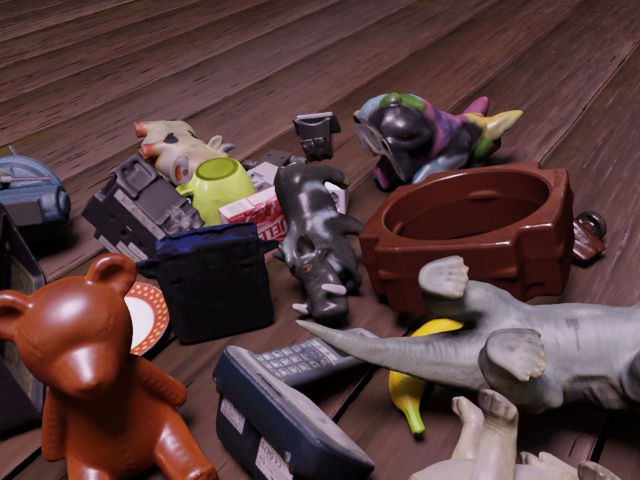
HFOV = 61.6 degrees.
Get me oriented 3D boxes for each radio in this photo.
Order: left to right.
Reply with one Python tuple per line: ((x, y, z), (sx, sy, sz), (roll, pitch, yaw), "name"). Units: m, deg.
((-0.334, 0.069, 0.534), (0.073, 0.130, 0.230), (-18, 41, -15), "radio")

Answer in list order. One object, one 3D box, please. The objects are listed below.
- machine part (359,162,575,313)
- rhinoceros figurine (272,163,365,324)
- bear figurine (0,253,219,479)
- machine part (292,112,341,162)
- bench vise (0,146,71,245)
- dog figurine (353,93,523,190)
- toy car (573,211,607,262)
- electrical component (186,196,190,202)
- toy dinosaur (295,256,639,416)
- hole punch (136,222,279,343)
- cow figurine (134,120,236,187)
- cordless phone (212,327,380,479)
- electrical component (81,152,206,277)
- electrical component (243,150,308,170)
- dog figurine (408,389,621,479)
((0.160, -0.005, 0.577), (0.201, 0.087, 0.201), (-3, 25, 31), "machine part")
((-0.001, -0.002, 0.601), (0.112, 0.073, 0.190), (7, 61, -45), "rhinoceros figurine")
((-0.160, 0.119, 0.405), (0.120, 0.195, 0.132), (-20, 42, -23), "bear figurine")
((-0.006, -0.179, 0.895), (0.084, 0.039, 0.139), (2, 37, -1), "machine part")
((-0.430, -0.044, 0.705), (0.224, 0.128, 0.241), (-19, 20, -4), "bench vise")
((0.170, -0.152, 0.743), (0.219, 0.191, 0.109), (-34, 39, -12), "dog figurine")
((0.266, -0.040, 0.686), (0.089, 0.053, 0.202), (-21, 41, -25), "toy car")
((-0.218, -0.045, 0.736), (0.102, 0.045, 0.078), (14, 43, 21), "electrical component")
((0.199, 0.098, 0.437), (0.405, 0.191, 0.131), (0, 49, 22), "toy dinosaur")
((-0.114, 0.033, 0.582), (0.142, 0.115, 0.092), (-9, 31, -7), "hole punch")
((-0.202, -0.124, 0.806), (0.127, 0.085, 0.195), (-14, 33, -20), "cow figurine")
((0.014, 0.136, 0.469), (0.184, 0.088, 0.147), (-11, 28, -39), "cordless phone")
((-0.214, -0.023, 0.638), (0.134, 0.115, 0.058), (-31, 14, 44), "electrical component")
((-0.071, -0.118, 0.835), (0.094, 0.021, 0.063), (12, 41, 20), "electrical component")
((0.107, 0.221, 0.355), (0.172, 0.121, 0.190), (32, 72, 22), "dog figurine")
